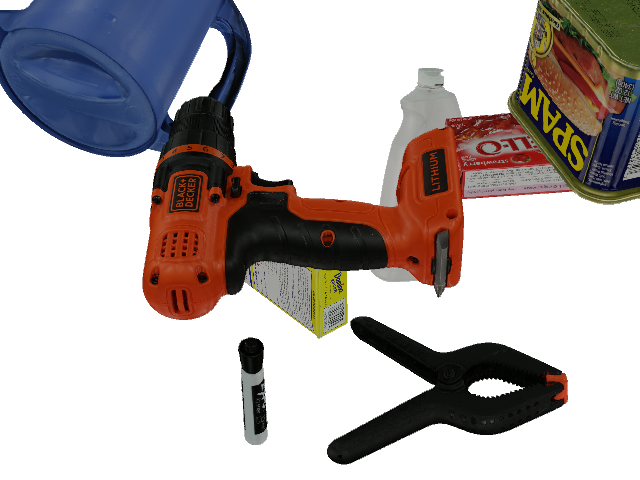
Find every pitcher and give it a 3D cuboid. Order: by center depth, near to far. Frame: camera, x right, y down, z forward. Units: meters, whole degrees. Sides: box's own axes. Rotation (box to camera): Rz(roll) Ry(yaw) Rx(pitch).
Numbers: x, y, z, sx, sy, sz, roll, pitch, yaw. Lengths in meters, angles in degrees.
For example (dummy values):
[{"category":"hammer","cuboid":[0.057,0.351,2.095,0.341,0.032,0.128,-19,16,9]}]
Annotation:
[{"category":"pitcher","cuboid":[-0.133,-0.188,0.848,0.145,0.242,0.149,6,-36,26]}]

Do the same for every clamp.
[{"category":"clamp","cuboid":[0.109,0.137,0.941,0.210,0.036,0.164,4,44,18]}]

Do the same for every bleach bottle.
[{"category":"bleach bottle","cuboid":[0.116,-0.079,1.278,0.102,0.251,0.068,-4,18,-18]}]

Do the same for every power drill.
[{"category":"power drill","cuboid":[-0.010,-0.029,0.651,0.187,0.057,0.184,-3,44,3]}]

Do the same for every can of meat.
[{"category":"can of meat","cuboid":[0.148,-0.084,0.560,0.057,0.084,0.102,-12,48,-17]}]

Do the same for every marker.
[{"category":"marker","cuboid":[-0.052,0.116,0.821,0.020,0.020,0.121,0,-44,-1]}]

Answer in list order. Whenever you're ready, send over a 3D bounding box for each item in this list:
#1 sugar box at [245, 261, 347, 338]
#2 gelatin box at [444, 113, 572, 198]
[{"category":"sugar box","cuboid":[-0.043,0.018,1.113,0.048,0.093,0.176,-24,42,-29]},{"category":"gelatin box","cuboid":[0.142,-0.066,0.799,0.089,0.030,0.073,-5,38,-1]}]
